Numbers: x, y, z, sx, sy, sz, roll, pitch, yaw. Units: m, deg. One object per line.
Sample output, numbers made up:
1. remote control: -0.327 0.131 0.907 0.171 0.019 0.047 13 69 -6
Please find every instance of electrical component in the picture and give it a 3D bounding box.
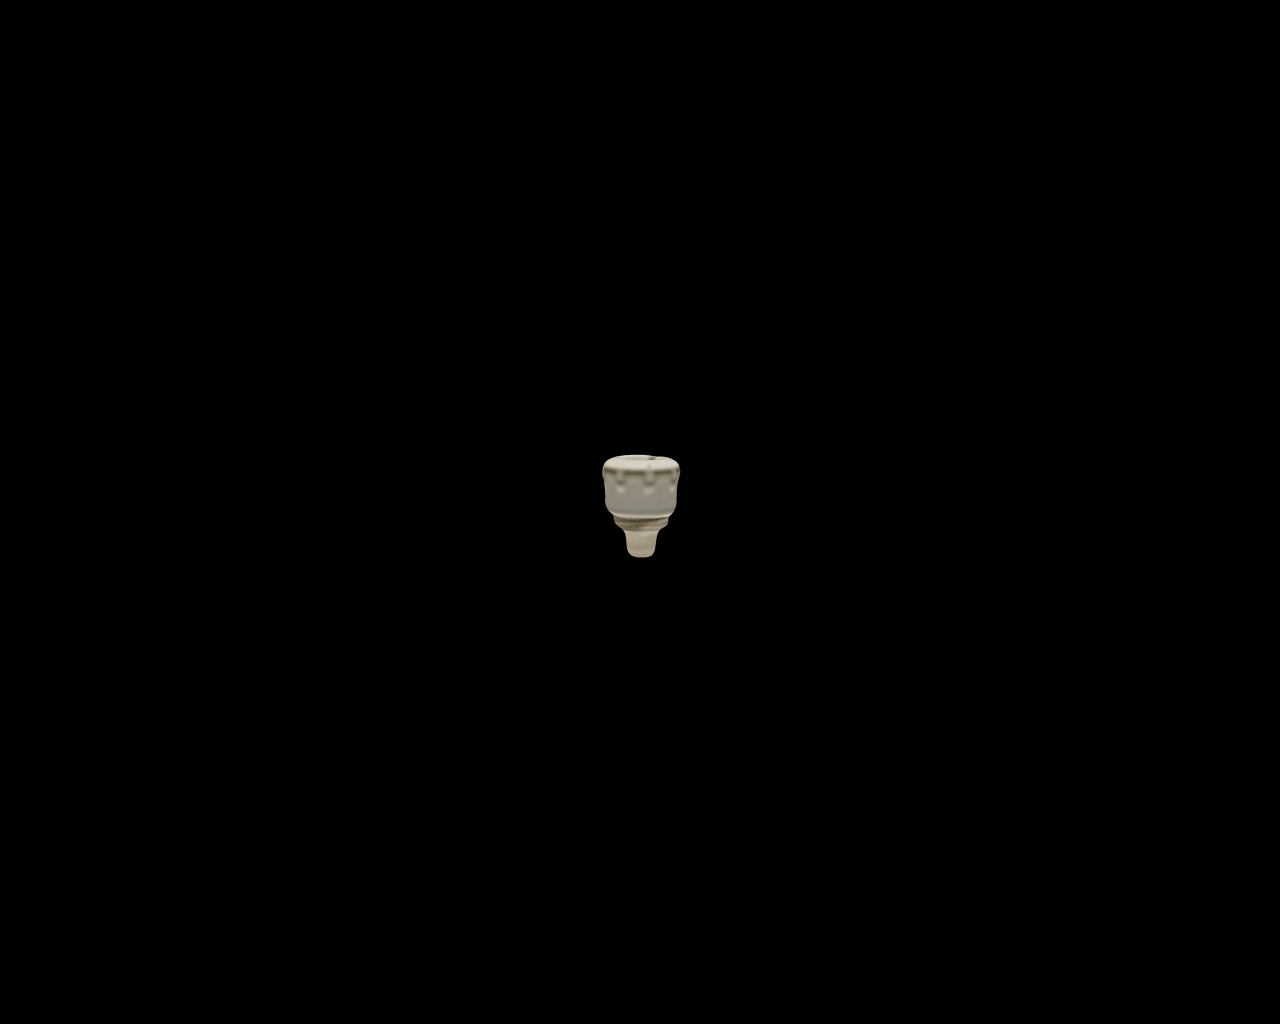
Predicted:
1. electrical component: 0.001 -0.003 0.650 0.048 0.062 0.048 0 9 0
